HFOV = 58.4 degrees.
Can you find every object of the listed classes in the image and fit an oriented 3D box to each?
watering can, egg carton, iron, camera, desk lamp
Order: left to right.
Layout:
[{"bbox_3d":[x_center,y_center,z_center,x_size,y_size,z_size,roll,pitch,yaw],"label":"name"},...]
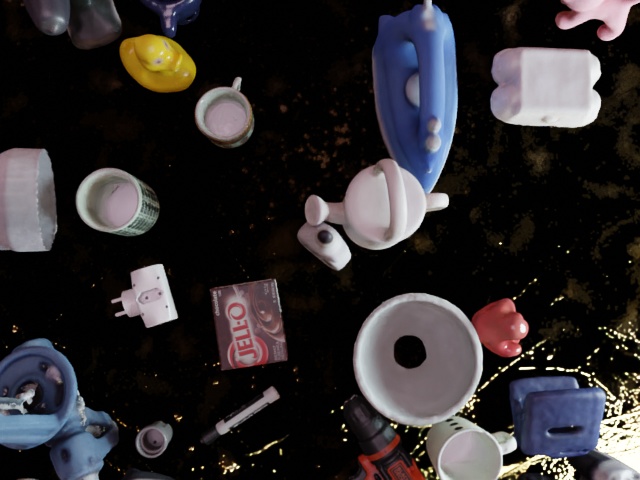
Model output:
[{"bbox_3d":[-0.399,-0.039,0.695,0.203,0.213,0.118,-3,86,-1],"label":"desk lamp"},{"bbox_3d":[0.072,-0.040,0.714,0.173,0.194,0.101,-28,86,-3],"label":"watering can"},{"bbox_3d":[0.138,-0.190,0.753,0.118,0.141,0.258,-4,86,-1],"label":"iron"},{"bbox_3d":[0.311,-0.210,0.793,0.150,0.069,0.107,1,86,-1],"label":"egg carton"},{"bbox_3d":[0.329,0.341,0.737,0.137,0.101,0.143,21,86,1],"label":"camera"}]

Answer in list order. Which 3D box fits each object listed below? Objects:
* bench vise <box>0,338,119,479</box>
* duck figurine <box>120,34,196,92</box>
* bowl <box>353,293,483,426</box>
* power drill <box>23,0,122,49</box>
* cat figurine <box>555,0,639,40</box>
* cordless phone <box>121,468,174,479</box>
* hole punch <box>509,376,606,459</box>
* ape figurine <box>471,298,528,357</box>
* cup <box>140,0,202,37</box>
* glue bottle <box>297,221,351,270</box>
[{"bbox_3d":[-0.323,0.211,0.674,0.207,0.219,0.121,39,86,2],"label":"bench vise"},{"bbox_3d":[-0.227,-0.251,0.778,0.104,0.086,0.077,22,86,1],"label":"duck figurine"},{"bbox_3d":[0.124,0.154,0.760,0.167,0.074,0.167,0,86,-1],"label":"bowl"},{"bbox_3d":[-0.326,-0.328,0.720,0.075,0.208,0.230,-20,86,-2],"label":"power drill"},{"bbox_3d":[0.378,-0.336,0.780,0.128,0.117,0.067,11,86,0],"label":"cat figurine"},{"bbox_3d":[-0.241,0.366,0.682,0.094,0.185,0.148,22,86,1],"label":"cordless phone"},{"bbox_3d":[0.313,0.236,0.749,0.108,0.091,0.101,-4,86,-1],"label":"hole punch"},{"bbox_3d":[0.244,0.116,0.757,0.076,0.092,0.078,13,86,0],"label":"ape figurine"},{"bbox_3d":[-0.196,-0.322,0.779,0.091,0.095,0.118,-2,86,-1],"label":"cup"},{"bbox_3d":[0.007,0.003,0.720,0.078,0.173,0.037,41,86,2],"label":"glue bottle"}]
